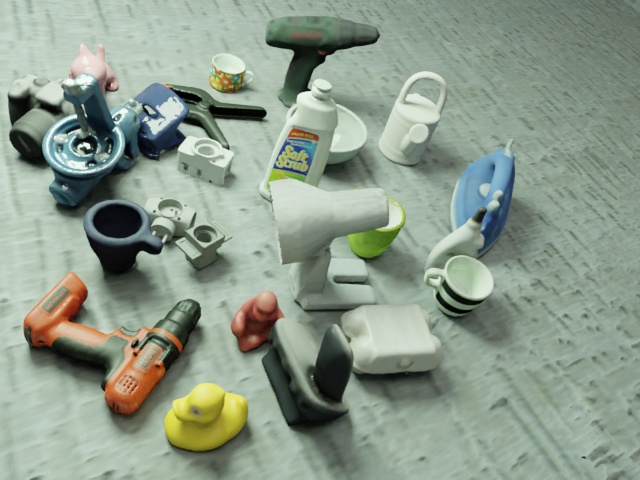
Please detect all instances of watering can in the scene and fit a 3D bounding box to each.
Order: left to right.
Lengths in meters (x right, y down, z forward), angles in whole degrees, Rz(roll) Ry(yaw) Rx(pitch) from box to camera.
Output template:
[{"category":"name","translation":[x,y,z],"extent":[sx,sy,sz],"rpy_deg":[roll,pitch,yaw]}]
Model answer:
[{"category":"watering can","translation":[0.200,-0.253,1.183],"extent":[0.101,0.194,0.172],"rpy_deg":[-2,49,-21]}]

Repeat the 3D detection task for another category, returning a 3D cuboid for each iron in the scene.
[{"category":"iron","translation":[0.329,-0.084,1.107],"extent":[0.118,0.141,0.258],"rpy_deg":[23,45,3]}]

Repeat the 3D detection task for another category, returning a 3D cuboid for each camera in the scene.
[{"category":"camera","translation":[-0.475,-0.212,0.974],"extent":[0.143,0.101,0.137],"rpy_deg":[22,45,2]}]

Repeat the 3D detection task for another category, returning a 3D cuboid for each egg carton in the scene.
[{"category":"egg carton","translation":[0.106,0.151,0.860],"extent":[0.150,0.069,0.107],"rpy_deg":[0,48,-19]}]

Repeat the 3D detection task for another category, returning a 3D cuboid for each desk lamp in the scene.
[{"category":"desk lamp","translation":[0.008,0.003,0.862],"extent":[0.204,0.213,0.117],"rpy_deg":[2,48,-18]}]

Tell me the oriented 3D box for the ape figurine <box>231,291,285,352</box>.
[{"category":"ape figurine","translation":[-0.084,0.107,0.818],"extent":[0.078,0.092,0.076],"rpy_deg":[13,46,-7]}]

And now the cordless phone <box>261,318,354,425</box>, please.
[{"category":"cordless phone","translation":[-0.005,0.144,0.746],"extent":[0.094,0.185,0.147],"rpy_deg":[-14,54,-29]}]

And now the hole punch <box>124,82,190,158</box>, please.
[{"category":"hole punch","translation":[-0.304,-0.221,1.049],"extent":[0.108,0.091,0.101],"rpy_deg":[40,48,18]}]

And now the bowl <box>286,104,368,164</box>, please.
[{"category":"bowl","translation":[0.008,-0.205,1.155],"extent":[0.167,0.075,0.167],"rpy_deg":[10,46,-10]}]

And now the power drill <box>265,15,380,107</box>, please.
[{"category":"power drill","translation":[-0.009,-0.381,1.218],"extent":[0.230,0.208,0.075],"rpy_deg":[9,46,-11]}]

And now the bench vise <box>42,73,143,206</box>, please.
[{"category":"bench vise","translation":[-0.361,-0.187,0.906],"extent":[0.121,0.220,0.207],"rpy_deg":[12,46,-8]}]

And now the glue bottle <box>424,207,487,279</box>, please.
[{"category":"glue bottle","translation":[0.241,0.008,0.968],"extent":[0.078,0.173,0.037],"rpy_deg":[21,45,1]}]

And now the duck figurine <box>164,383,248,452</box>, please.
[{"category":"duck figurine","translation":[-0.137,0.209,0.709],"extent":[0.105,0.086,0.077],"rpy_deg":[-5,50,-23]}]

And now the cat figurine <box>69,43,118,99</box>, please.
[{"category":"cat figurine","translation":[-0.428,-0.318,1.078],"extent":[0.067,0.118,0.128],"rpy_deg":[13,46,-7]}]

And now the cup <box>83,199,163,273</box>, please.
[{"category":"cup","translation":[-0.283,0.008,0.840],"extent":[0.117,0.095,0.092],"rpy_deg":[25,45,5]}]
